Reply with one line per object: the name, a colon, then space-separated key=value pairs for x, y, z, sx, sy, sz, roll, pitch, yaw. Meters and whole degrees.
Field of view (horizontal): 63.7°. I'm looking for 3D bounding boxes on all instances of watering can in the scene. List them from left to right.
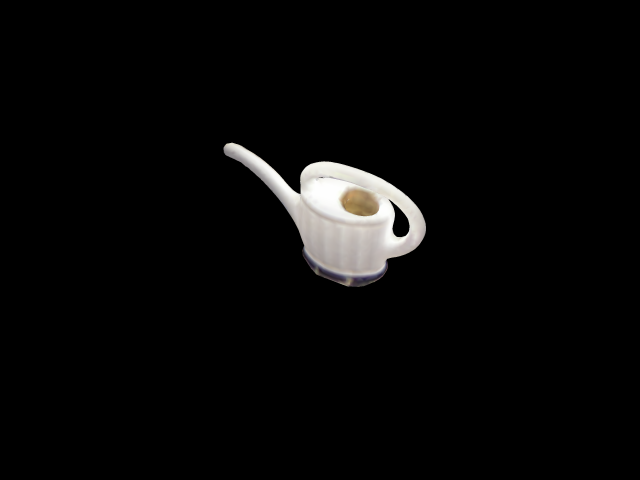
watering can: x=0.003 y=-0.043 z=0.850 sx=0.349 sy=0.219 sz=0.106 roll=20 pitch=47 yaw=19
